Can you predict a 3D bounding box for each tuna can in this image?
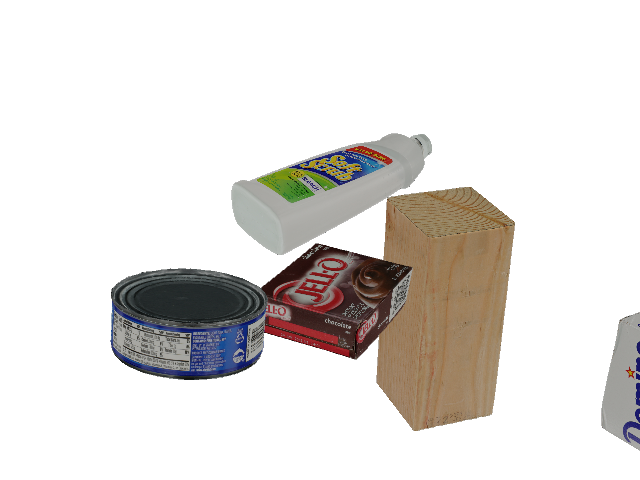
[{"bbox_3d":[-0.073,0.045,0.590,0.086,0.034,0.086,5,17,-2],"label":"tuna can"}]

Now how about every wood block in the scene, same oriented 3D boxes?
[{"bbox_3d":[0.115,0.064,1.011,0.090,0.206,0.091,-8,28,-19],"label":"wood block"}]

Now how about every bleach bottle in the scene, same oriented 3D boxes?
[{"bbox_3d":[0.025,-0.072,1.257,0.250,0.068,0.103,-27,44,-28],"label":"bleach bottle"}]

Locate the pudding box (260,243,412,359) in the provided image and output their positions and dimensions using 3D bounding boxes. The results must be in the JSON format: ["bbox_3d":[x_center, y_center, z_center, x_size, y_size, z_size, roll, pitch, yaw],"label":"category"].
[{"bbox_3d":[0.011,0.046,0.849,0.090,0.039,0.113,15,25,21],"label":"pudding box"}]

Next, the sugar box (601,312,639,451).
[{"bbox_3d":[0.274,0.123,0.718,0.048,0.093,0.176,-15,29,-37],"label":"sugar box"}]
